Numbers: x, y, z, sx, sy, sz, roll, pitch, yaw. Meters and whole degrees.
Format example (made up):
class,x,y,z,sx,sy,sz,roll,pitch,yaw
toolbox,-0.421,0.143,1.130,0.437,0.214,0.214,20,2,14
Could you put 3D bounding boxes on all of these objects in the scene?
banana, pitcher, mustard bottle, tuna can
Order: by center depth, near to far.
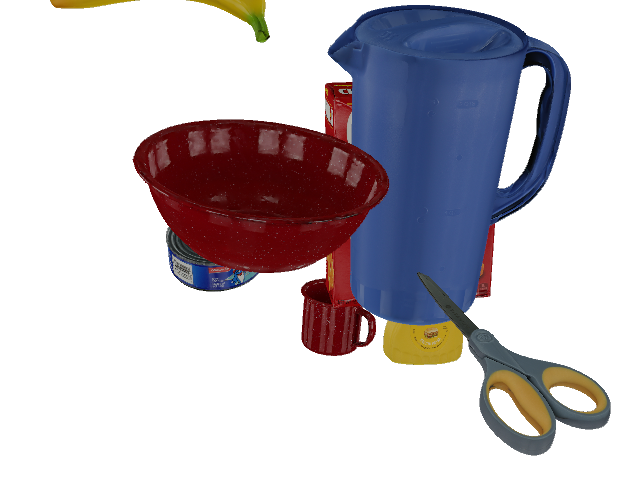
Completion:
class,x,y,z,sx,sy,sz,roll,pitch,yaw
pitcher,0.095,-0.058,0.857,0.149,0.243,0.144,24,35,33
banana,-0.126,-0.209,0.880,0.198,0.069,0.037,11,-41,15
tuna can,-0.092,0.007,0.941,0.086,0.034,0.086,0,37,0
mustard bottle,0.130,0.053,1.298,0.096,0.192,0.058,0,14,-12

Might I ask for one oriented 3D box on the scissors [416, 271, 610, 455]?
class,x,y,z,sx,sy,sz,roll,pitch,yaw
scissors,0.136,0.078,0.756,0.096,0.016,0.202,-1,32,-9

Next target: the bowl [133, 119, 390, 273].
class,x,y,z,sx,sy,sz,roll,pitch,yaw
bowl,-0.039,-0.024,0.682,0.162,0.055,0.162,6,26,-3

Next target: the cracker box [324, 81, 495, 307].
class,x,y,z,sx,sy,sz,roll,pitch,yaw
cracker box,0.088,-0.045,1.047,0.164,0.214,0.072,-3,21,-7

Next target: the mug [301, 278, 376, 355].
class,x,y,z,sx,sy,sz,roll,pitch,yaw
mug,0.026,0.111,1.481,0.117,0.081,0.093,17,24,29
